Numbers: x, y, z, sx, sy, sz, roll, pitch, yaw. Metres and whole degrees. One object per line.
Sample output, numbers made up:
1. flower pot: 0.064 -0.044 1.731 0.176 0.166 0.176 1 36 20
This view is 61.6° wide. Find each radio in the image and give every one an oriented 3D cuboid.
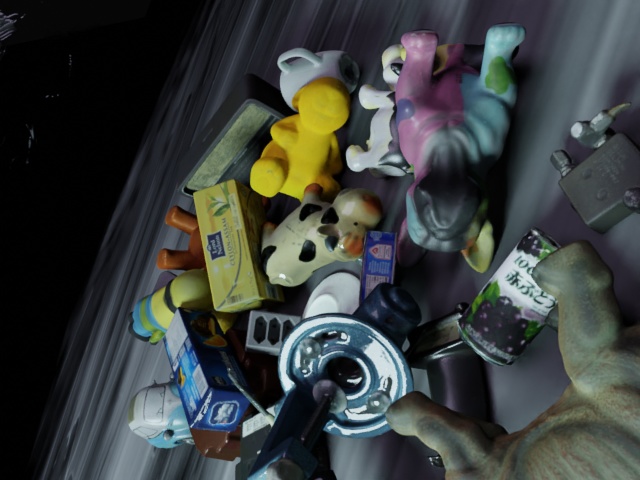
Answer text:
1. radio: -0.126 -0.147 0.881 0.229 0.131 0.073 -41 42 35

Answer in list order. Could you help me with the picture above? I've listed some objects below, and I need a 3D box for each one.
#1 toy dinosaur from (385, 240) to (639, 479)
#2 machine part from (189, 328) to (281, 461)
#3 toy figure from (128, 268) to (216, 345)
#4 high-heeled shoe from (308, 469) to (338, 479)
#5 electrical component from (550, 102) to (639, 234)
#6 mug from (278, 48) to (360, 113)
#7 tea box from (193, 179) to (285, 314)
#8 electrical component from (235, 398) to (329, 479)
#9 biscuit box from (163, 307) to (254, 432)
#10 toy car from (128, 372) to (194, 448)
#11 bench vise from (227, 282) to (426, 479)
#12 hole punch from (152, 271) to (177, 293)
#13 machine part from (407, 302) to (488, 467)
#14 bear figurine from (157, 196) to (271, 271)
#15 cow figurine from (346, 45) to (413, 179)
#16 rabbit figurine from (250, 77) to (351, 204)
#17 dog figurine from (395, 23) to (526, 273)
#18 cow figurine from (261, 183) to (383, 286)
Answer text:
1. toy dinosaur: 0.196 0.103 0.314 0.471 0.105 0.199 -49 47 19
2. machine part: -0.126 0.213 0.752 0.179 0.056 0.179 -32 48 44
3. toy figure: -0.232 0.107 0.841 0.180 0.089 0.082 -26 87 24
4. high-heeled shoe: 0.045 0.288 0.414 0.249 0.086 0.145 20 46 35
5. electrical component: 0.222 -0.053 0.411 0.078 0.045 0.102 -38 44 36
6. mug: -0.002 -0.244 0.790 0.107 0.109 0.081 -5 56 42
7. tea box: -0.112 0.012 0.748 0.068 0.098 0.169 -19 73 13
8. electrical component: -0.046 0.259 0.611 0.115 0.058 0.134 -39 43 40
9. biscuit box: -0.152 0.163 0.706 0.059 0.062 0.203 -63 32 10
10. toy car: -0.250 0.270 0.856 0.162 0.103 0.109 -32 47 40
11. bench vise: -0.005 0.144 0.470 0.223 0.129 0.240 -40 2 25
12. hole punch: -0.226 0.123 0.934 0.116 0.092 0.142 25 91 26
13. machine part: 0.115 0.129 0.474 0.084 0.039 0.139 -31 46 32
14. bear figurine: -0.170 -0.009 0.876 0.196 0.132 0.120 -24 54 55
15. cow figurine: 0.097 -0.155 0.626 0.098 0.068 0.167 5 80 50
16. rabbit figurine: -0.003 -0.144 0.720 0.162 0.122 0.173 -71 5 -45
17. dog figurine: 0.124 -0.081 0.513 0.191 0.109 0.219 -38 -49 -76
18. cow figurine: -0.001 -0.002 0.668 0.195 0.085 0.127 -35 40 37
